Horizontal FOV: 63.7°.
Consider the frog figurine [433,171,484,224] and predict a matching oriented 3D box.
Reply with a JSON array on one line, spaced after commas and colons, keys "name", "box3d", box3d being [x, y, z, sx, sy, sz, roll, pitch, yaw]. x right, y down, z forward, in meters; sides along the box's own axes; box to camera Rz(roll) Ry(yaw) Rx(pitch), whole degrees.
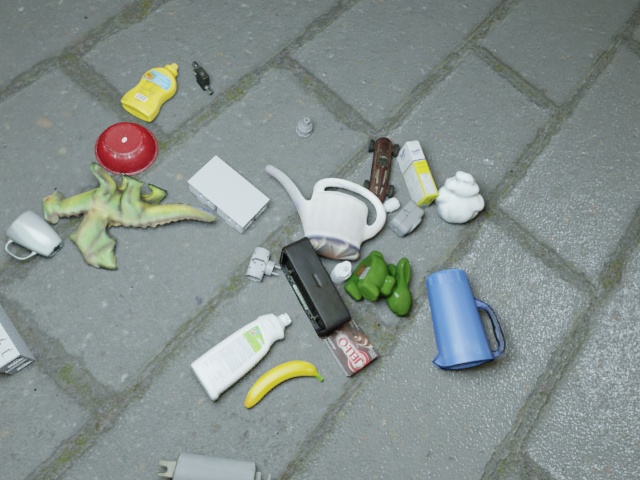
[{"name": "frog figurine", "box3d": [0.394, -0.117, 1.430, 0.137, 0.157, 0.125, 19, 69, -4]}]

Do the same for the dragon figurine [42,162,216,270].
[{"name": "dragon figurine", "box3d": [-0.489, -0.043, 1.269, 0.410, 0.121, 0.244, 24, 83, 1]}]

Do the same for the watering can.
[{"name": "watering can", "box3d": [0.004, -0.068, 1.359, 0.347, 0.102, 0.228, 15, 67, -7]}]
